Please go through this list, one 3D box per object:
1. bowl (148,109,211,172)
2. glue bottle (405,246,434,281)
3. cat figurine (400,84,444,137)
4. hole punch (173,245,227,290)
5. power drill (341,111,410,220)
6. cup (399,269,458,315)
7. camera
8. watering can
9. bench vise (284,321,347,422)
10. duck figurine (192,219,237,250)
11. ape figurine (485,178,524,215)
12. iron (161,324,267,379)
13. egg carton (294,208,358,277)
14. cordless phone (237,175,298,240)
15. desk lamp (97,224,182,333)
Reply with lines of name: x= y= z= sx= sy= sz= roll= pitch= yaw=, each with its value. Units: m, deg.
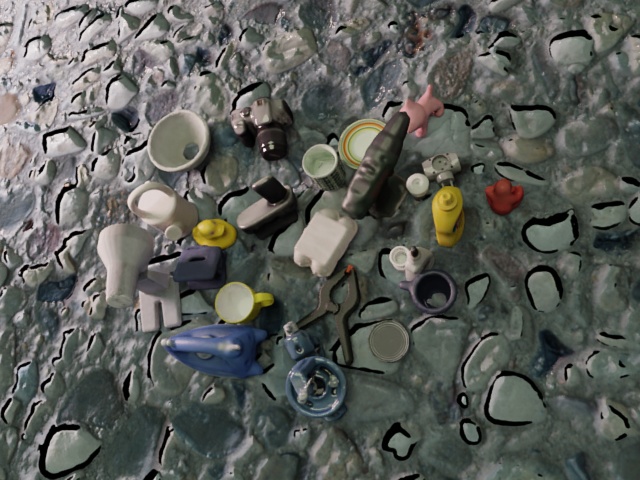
bowl: x=-0.341 y=-0.237 z=1.439 sx=0.167 sy=0.075 sz=0.167 roll=-4 pitch=73 yaw=14
glue bottle: x=0.196 y=0.042 z=1.156 sx=0.037 sy=0.173 sz=0.078 roll=23 pitch=81 yaw=21
cat figurine: x=0.219 y=-0.289 z=1.280 sx=0.067 sy=0.118 sz=0.128 roll=33 pitch=85 yaw=22
hole punch: x=-0.278 y=0.058 z=1.324 sx=0.108 sy=0.091 sz=0.101 roll=-6 pitch=72 yaw=14
power drill: x=0.131 y=-0.135 z=1.208 sx=0.075 sy=0.209 sz=0.230 roll=29 pitch=83 yaw=21
cup: x=0.222 y=0.111 z=1.170 sx=0.117 sy=0.095 sz=0.092 roll=11 pitch=77 yaw=18
camera: x=-0.137 y=-0.263 z=1.378 sx=0.143 sy=0.101 sz=0.137 roll=-14 pitch=70 yaw=11
watering can: x=-0.365 y=-0.073 z=1.332 sx=0.172 sy=0.194 sz=0.101 roll=31 pitch=84 yaw=22
bench vise: x=-0.036 y=0.262 z=1.127 sx=0.121 sy=0.220 sz=0.207 roll=-46 pitch=68 yaw=-1
duck figurine: x=-0.258 y=-0.021 z=1.345 sx=0.104 sy=0.086 sz=0.077 roll=3 pitch=75 yaw=16
ape figurine: x=0.382 y=-0.098 z=1.192 sx=0.077 sy=0.092 sz=0.076 roll=21 pitch=80 yaw=20
iron: x=-0.252 y=0.232 z=1.237 sx=0.257 sy=0.142 sz=0.119 roll=0 pitch=74 yaw=15
egg carton: x=0.012 y=0.005 z=1.273 sx=0.107 sy=0.069 sz=0.150 roll=28 pitch=83 yaw=21
cordless phone: x=-0.134 y=-0.084 z=1.277 sx=0.147 sy=0.185 sz=0.094 roll=-34 pitch=68 yaw=4
desk lamp: x=-0.405 y=0.087 z=1.283 sx=0.117 sy=0.214 sz=0.203 roll=-15 pitch=70 yaw=11
